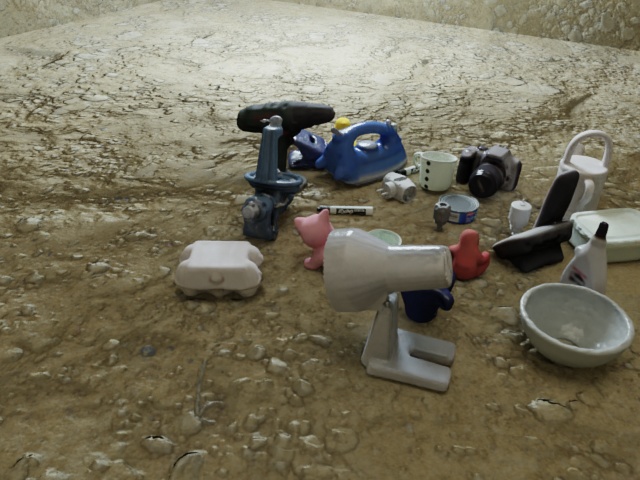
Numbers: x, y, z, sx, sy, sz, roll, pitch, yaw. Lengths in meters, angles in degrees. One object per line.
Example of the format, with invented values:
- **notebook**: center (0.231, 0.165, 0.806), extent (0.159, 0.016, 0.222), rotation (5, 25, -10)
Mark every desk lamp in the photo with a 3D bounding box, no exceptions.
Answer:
- **desk lamp**: center (0.105, 0.090, 0.830), extent (0.203, 0.214, 0.118), rotation (11, 34, 13)

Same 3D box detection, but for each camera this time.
- **camera**: center (0.383, -0.163, 1.336), extent (0.142, 0.101, 0.137), rotation (20, 37, 26)

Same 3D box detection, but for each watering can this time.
- **watering can**: center (0.564, -0.150, 1.240), extent (0.101, 0.194, 0.172), rotation (-6, 34, -11)

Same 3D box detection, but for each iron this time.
- **iron**: center (0.119, -0.228, 1.383), extent (0.259, 0.141, 0.118), rotation (-20, 39, -30)

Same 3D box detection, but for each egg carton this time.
- **egg carton**: center (-0.175, 0.052, 1.005), extent (0.150, 0.069, 0.107), rotation (0, 33, -2)

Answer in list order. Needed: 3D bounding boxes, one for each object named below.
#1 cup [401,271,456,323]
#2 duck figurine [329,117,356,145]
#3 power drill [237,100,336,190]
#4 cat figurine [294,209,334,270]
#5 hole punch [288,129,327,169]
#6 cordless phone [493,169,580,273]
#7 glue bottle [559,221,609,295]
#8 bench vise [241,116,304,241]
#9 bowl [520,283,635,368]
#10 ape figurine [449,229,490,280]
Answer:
- **cup**: center (0.177, 0.096, 0.934), extent (0.092, 0.095, 0.117), rotation (-12, 36, -21)
- **duck figurine**: center (0.060, -0.277, 1.506), extent (0.077, 0.086, 0.104), rotation (-3, 33, -7)
- **power drill**: center (-0.076, -0.219, 1.298), extent (0.229, 0.208, 0.076), rotation (12, 35, 15)
- **cat figurine**: center (0.010, 0.004, 1.045), extent (0.067, 0.118, 0.127), rotation (-24, 41, -34)
- **hole punch**: center (-0.029, -0.235, 1.433), extent (0.101, 0.091, 0.108), rotation (0, 33, -3)
- **cordless phone**: center (0.412, -0.043, 1.077), extent (0.148, 0.185, 0.093), rotation (-18, 38, -28)
- **glue bottle**: center (0.450, 0.043, 0.957), extent (0.037, 0.173, 0.078), rotation (-13, 36, -21)
- **bench vise**: center (-0.093, -0.121, 1.136), extent (0.121, 0.220, 0.207), rotation (0, 33, -2)
- **bowl**: center (0.389, 0.144, 0.890), extent (0.167, 0.075, 0.167), rotation (1, 33, -1)
- **ape figurine**: center (0.273, 0.022, 1.055), extent (0.077, 0.092, 0.076), rotation (23, 39, 29)
